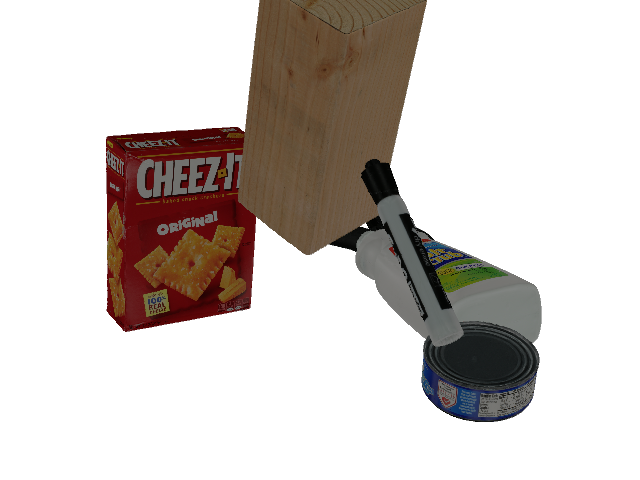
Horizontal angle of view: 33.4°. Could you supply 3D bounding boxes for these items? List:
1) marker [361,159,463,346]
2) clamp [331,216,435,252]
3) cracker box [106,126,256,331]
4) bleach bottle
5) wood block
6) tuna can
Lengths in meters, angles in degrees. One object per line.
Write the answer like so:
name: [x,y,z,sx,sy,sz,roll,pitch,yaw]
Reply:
marker: [0.052,0.004,0.627,0.020,0.121,0.020,-19,-22,-8]
clamp: [0.061,0.000,1.245,0.210,0.036,0.164,38,43,26]
cracker box: [-0.157,-0.014,1.219,0.163,0.214,0.072,-8,25,-29]
bleach bottle: [0.096,0.038,1.003,0.102,0.068,0.251,-13,21,-22]
wood block: [0.003,-0.104,0.831,0.090,0.206,0.090,-29,54,-36]
tuna can: [0.118,0.097,0.798,0.086,0.034,0.086,1,29,-1]
